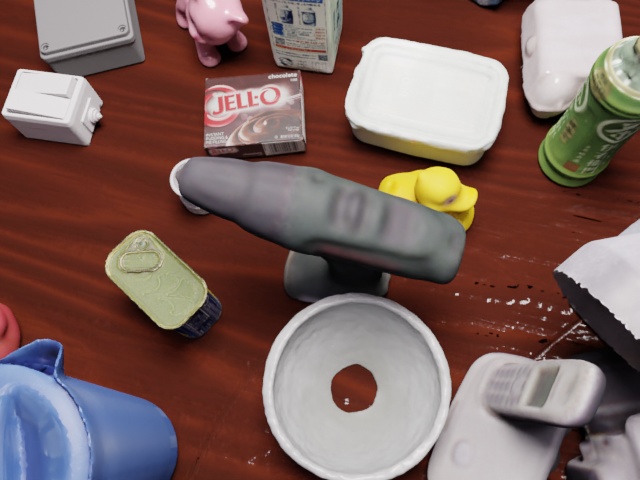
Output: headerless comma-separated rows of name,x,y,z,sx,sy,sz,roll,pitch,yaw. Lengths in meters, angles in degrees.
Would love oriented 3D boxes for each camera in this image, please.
camera,0.288,0.159,0.505,0.143,0.101,0.137,-12,72,-1

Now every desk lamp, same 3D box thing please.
desk lamp,0.289,0.030,0.488,0.203,0.213,0.118,-37,74,-9

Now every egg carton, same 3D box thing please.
egg carton,0.280,-0.207,0.641,0.107,0.069,0.150,2,72,3

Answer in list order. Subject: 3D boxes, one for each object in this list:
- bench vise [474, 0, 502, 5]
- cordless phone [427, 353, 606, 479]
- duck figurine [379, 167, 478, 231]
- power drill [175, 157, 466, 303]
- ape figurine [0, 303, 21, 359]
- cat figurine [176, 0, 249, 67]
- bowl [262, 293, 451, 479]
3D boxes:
bench vise,0.173,-0.383,0.624,0.207,0.220,0.121,16,73,8
cordless phone,0.159,0.160,0.465,0.094,0.185,0.148,23,74,10
duck figurine,0.112,-0.047,0.587,0.104,0.086,0.077,17,73,8
power drill,0.005,0.002,0.511,0.229,0.208,0.076,10,73,6
ape figurine,-0.343,0.096,0.556,0.078,0.092,0.076,-29,73,-7
cat figurine,-0.128,-0.265,0.652,0.067,0.118,0.127,-31,73,-7
bowl,0.034,0.138,0.536,0.167,0.075,0.167,-1,72,2
